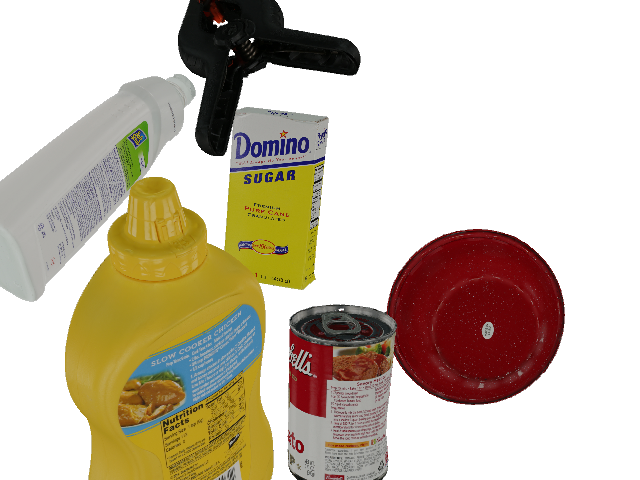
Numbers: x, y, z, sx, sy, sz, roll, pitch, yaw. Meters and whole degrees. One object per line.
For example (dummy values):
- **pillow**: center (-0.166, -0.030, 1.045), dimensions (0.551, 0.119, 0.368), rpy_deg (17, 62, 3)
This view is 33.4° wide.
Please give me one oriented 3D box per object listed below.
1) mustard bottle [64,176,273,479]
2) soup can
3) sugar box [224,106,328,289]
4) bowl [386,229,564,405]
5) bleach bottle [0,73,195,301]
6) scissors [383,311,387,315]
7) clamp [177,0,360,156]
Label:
- **mustard bottle**: center (-0.067, 0.057, 0.481), dimensions (0.096, 0.192, 0.058), rpy_deg (-28, 43, -34)
- **soup can**: center (0.013, 0.100, 0.685), dimensions (0.068, 0.102, 0.068), rpy_deg (1, 16, -1)
- **sugar box**: center (-0.047, -0.044, 1.098), dimensions (0.093, 0.176, 0.048), rpy_deg (8, 16, 15)
- **bowl**: center (0.140, 0.073, 0.936), dimensions (0.162, 0.162, 0.055), rpy_deg (0, 7, -1)
- **bleach bottle**: center (-0.200, -0.064, 0.957), dimensions (0.068, 0.102, 0.250), rpy_deg (28, 54, 21)
- **scissors**: center (0.089, 0.060, 1.170), dimensions (0.201, 0.016, 0.096), rpy_deg (-7, 41, -33)
- **clamp**: center (-0.044, -0.136, 0.742), dimensions (0.120, 0.171, 0.039), rpy_deg (-22, -43, 0)
